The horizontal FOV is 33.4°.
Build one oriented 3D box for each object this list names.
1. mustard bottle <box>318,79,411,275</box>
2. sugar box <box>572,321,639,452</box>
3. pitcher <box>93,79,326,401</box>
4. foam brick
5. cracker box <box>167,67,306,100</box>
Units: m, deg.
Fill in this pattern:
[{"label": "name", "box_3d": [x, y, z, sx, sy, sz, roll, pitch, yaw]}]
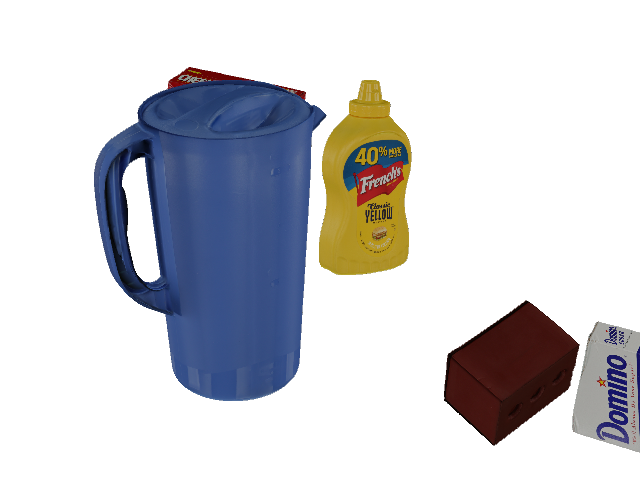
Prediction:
[{"label": "mustard bottle", "box_3d": [0.047, -0.065, 1.074, 0.096, 0.192, 0.058, -8, 19, -29]}, {"label": "sugar box", "box_3d": [0.299, 0.135, 0.864, 0.176, 0.093, 0.048, 13, 25, 20]}, {"label": "pitcher", "box_3d": [-0.080, 0.004, 0.845, 0.149, 0.243, 0.145, 6, 27, 12]}, {"label": "foam brick", "box_3d": [0.129, 0.090, 0.727, 0.078, 0.053, 0.051, -31, 51, -25]}, {"label": "cracker box", "box_3d": [-0.114, -0.097, 1.362, 0.164, 0.214, 0.072, 14, 29, 14]}]
